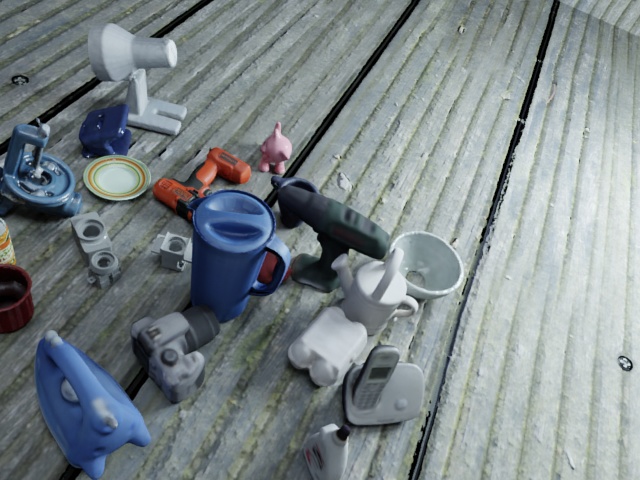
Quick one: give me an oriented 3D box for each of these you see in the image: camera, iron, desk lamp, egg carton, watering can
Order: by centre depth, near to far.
[{"bbox_3d":[-0.363,0.215,0.855,0.119,0.141,0.257,-30,66,-35],"label":"iron"},{"bbox_3d":[-0.229,0.171,0.962,0.137,0.101,0.143,-29,65,-34],"label":"camera"},{"bbox_3d":[0.017,0.193,1.044,0.107,0.069,0.150,35,50,12],"label":"egg carton"},{"bbox_3d":[0.103,0.087,1.077,0.173,0.194,0.101,10,49,-9],"label":"watering can"},{"bbox_3d":[-0.400,-0.365,1.274,0.203,0.213,0.118,12,49,-8],"label":"desk lamp"}]

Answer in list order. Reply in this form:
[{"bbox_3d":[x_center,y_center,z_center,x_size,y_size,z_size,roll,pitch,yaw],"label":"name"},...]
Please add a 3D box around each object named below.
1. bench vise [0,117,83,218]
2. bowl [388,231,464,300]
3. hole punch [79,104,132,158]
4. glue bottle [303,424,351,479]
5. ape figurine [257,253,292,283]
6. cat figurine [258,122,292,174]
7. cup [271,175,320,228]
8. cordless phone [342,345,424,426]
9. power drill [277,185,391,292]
[{"bbox_3d":[-0.543,-0.121,1.023,0.208,0.219,0.121,-7,54,-23],"label":"bench vise"},{"bbox_3d":[0.213,0.066,1.210,0.167,0.074,0.167,9,49,-11],"label":"bowl"},{"bbox_3d":[-0.462,-0.237,1.231,0.101,0.091,0.108,5,50,-14],"label":"hole punch"},{"bbox_3d":[0.017,0.318,0.872,0.037,0.173,0.078,-14,57,-27],"label":"glue bottle"},{"bbox_3d":[-0.092,0.039,1.122,0.076,0.092,0.077,-12,56,-26],"label":"ape figurine"},{"bbox_3d":[-0.099,-0.216,1.313,0.067,0.117,0.127,8,50,-11],"label":"cat figurine"},{"bbox_3d":[-0.064,-0.079,1.226,0.117,0.095,0.092,34,50,12],"label":"cup"},{"bbox_3d":[0.121,0.236,0.966,0.148,0.185,0.094,-1,52,-18],"label":"cordless phone"},{"bbox_3d":[0.010,0.004,1.106,0.229,0.208,0.075,18,48,-3],"label":"power drill"}]
